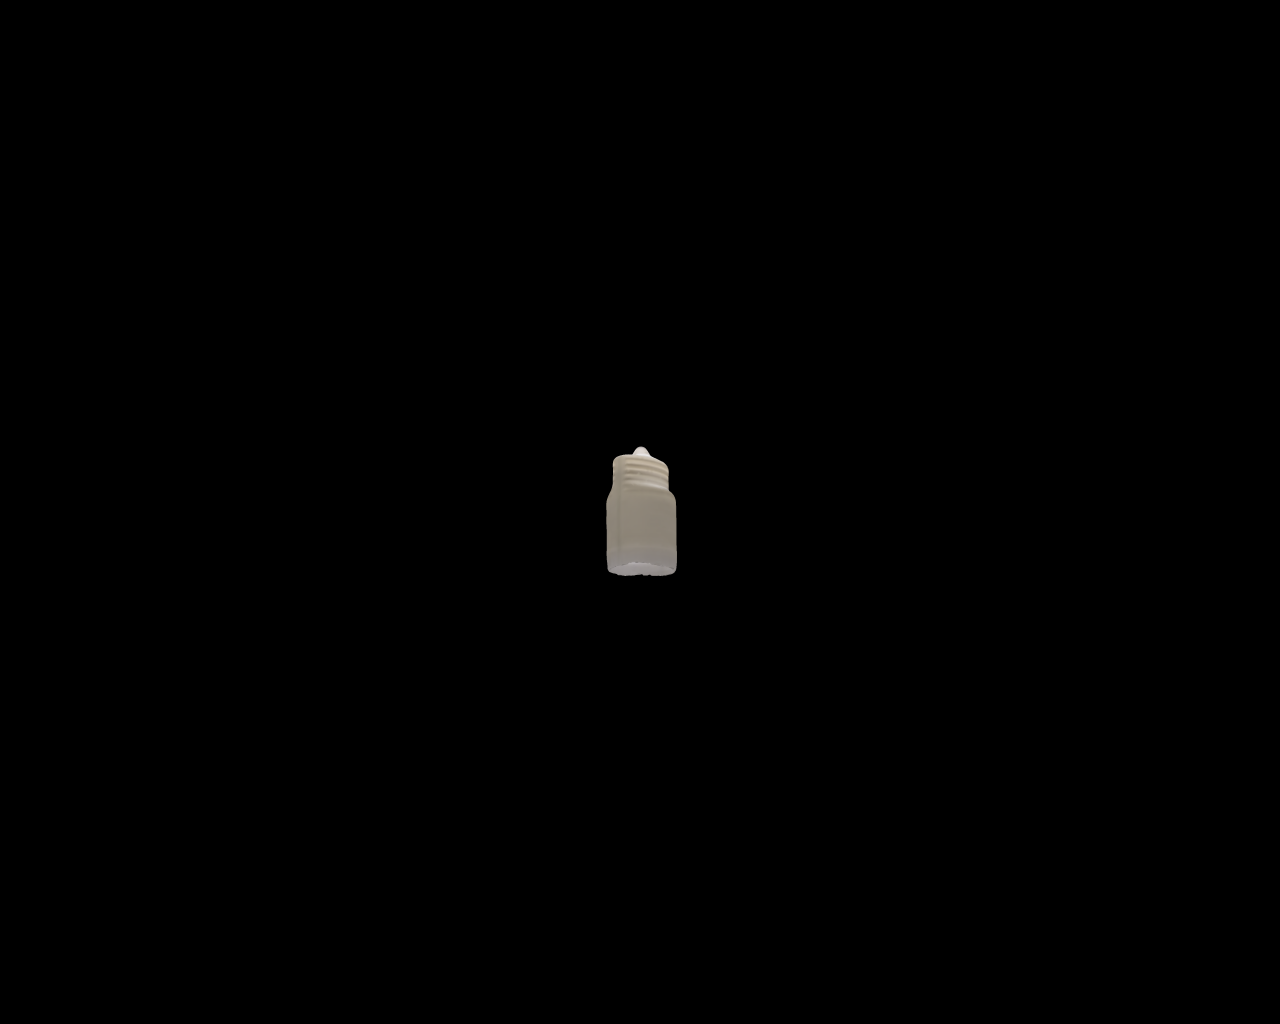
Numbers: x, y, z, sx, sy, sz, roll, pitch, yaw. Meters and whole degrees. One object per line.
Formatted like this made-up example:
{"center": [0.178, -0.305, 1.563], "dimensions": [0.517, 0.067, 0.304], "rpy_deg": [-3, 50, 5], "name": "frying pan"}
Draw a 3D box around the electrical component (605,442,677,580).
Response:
{"center": [0.001, -0.003, 0.650], "dimensions": [0.043, 0.081, 0.043], "rpy_deg": [0, -14, 0], "name": "electrical component"}
